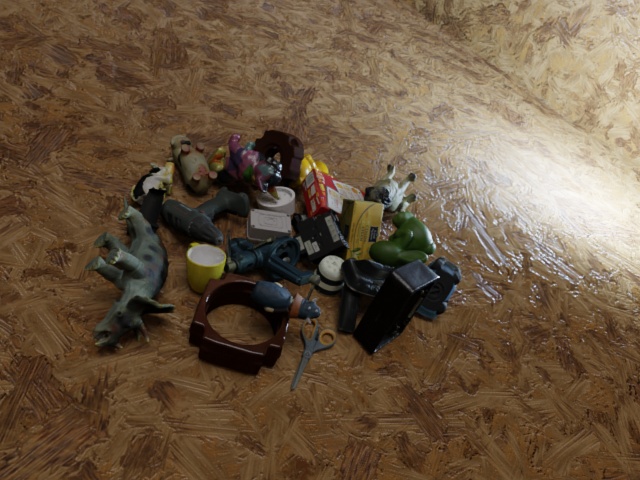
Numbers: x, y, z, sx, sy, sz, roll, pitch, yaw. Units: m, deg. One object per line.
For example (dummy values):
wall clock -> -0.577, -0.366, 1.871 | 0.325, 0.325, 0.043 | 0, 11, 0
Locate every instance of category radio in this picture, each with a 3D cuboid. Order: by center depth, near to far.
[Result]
radio -> 0.178, 0.155, 1.258 | 0.131, 0.229, 0.073 | -20, 57, -43

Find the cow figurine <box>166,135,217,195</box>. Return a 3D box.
cow figurine -> -0.365, -0.214, 1.511 | 0.085, 0.127, 0.195 | -15, 67, -35

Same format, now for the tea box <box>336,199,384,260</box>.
tea box -> 0.105, -0.022, 1.448 | 0.098, 0.169, 0.068 | 2, 8, -27

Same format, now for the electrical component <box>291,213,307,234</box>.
electrical component -> -0.026, -0.025, 1.495 | 0.075, 0.047, 0.119 | -8, 50, -30

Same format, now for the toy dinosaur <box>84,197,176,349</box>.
toy dinosaur -> -0.398, 0.054, 1.191 | 0.192, 0.131, 0.405 | 50, 20, -30

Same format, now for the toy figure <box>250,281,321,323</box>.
toy figure -> -0.073, 0.135, 1.169 | 0.154, 0.064, 0.058 | 23, 3, -6

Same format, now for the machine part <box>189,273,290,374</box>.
machine part -> -0.173, 0.182, 1.182 | 0.201, 0.087, 0.201 | 16, 41, -5

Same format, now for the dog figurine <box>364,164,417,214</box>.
dog figurine -> 0.192, -0.113, 1.605 | 0.121, 0.172, 0.190 | 18, 45, 34

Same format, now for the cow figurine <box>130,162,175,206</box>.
cow figurine -> -0.444, -0.150, 1.436 | 0.098, 0.068, 0.167 | 9, 42, -6

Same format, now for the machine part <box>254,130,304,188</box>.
machine part -> -0.129, -0.236, 1.573 | 0.179, 0.179, 0.056 | 47, 21, 26

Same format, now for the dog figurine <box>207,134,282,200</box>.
dog figurine -> -0.202, -0.181, 1.495 | 0.219, 0.191, 0.108 | 55, 13, 29

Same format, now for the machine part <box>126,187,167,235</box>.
machine part -> -0.425, -0.068, 1.333 | 0.084, 0.039, 0.139 | 19, 78, 4

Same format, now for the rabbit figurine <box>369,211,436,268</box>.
rabbit figurine -> 0.210, 0.030, 1.416 | 0.170, 0.121, 0.159 | -25, 59, -32

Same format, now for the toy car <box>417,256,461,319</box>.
toy car -> 0.295, 0.120, 1.429 | 0.109, 0.161, 0.103 | 31, 0, -10

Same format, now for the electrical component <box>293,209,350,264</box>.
electrical component -> -0.003, -0.004, 1.404 | 0.058, 0.134, 0.115 | 29, 40, -66

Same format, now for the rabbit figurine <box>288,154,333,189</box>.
rabbit figurine -> -0.029, -0.210, 1.646 | 0.163, 0.121, 0.173 | 39, 24, 27

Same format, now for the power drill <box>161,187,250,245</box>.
power drill -> -0.275, -0.060, 1.373 | 0.232, 0.085, 0.207 | 20, 37, 30

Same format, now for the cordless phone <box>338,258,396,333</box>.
cordless phone -> 0.112, 0.144, 1.326 | 0.146, 0.089, 0.184 | 18, 77, -35

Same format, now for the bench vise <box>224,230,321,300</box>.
bench vise -> -0.109, 0.056, 1.304 | 0.241, 0.128, 0.223 | 27, 20, 32
